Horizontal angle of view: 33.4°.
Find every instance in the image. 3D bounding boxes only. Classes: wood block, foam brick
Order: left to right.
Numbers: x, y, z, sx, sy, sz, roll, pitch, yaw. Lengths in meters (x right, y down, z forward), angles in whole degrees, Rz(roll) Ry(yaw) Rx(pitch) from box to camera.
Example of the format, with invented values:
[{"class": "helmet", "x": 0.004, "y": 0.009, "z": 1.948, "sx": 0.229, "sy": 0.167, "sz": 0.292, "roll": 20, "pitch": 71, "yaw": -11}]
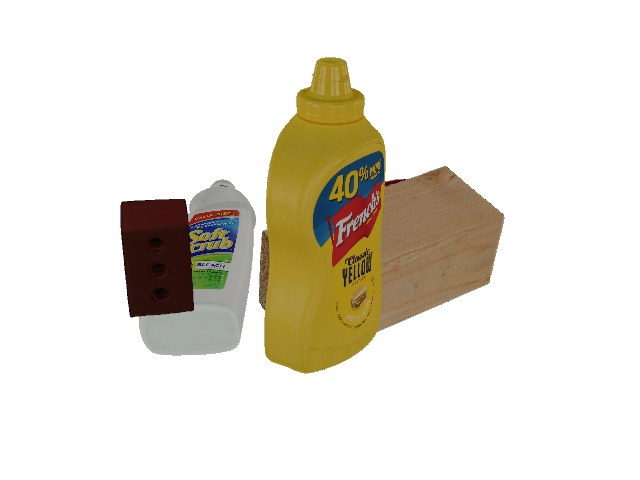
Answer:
[{"class": "foam brick", "x": -0.128, "y": 0.013, "z": 0.843, "sx": 0.053, "sy": 0.078, "sz": 0.051, "roll": -5, "pitch": 27, "yaw": -7}, {"class": "wood block", "x": 0.055, "y": 0.017, "z": 0.977, "sx": 0.205, "sy": 0.090, "sz": 0.091, "roll": -21, "pitch": 46, "yaw": -28}]

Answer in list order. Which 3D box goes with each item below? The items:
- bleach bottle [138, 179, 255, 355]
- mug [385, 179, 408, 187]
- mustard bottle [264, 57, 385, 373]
[{"class": "bleach bottle", "x": -0.123, "y": 0.015, "z": 1.134, "sx": 0.102, "sy": 0.068, "sz": 0.250, "roll": -2, "pitch": 36, "yaw": 2}, {"class": "mug", "x": 0.108, "y": -0.021, "z": 1.255, "sx": 0.093, "sy": 0.081, "sz": 0.117, "roll": 18, "pitch": 32, "yaw": 34}, {"class": "mustard bottle", "x": 0.005, "y": -0.019, "z": 0.670, "sx": 0.058, "sy": 0.192, "sz": 0.096, "roll": 18, "pitch": 29, "yaw": 33}]
